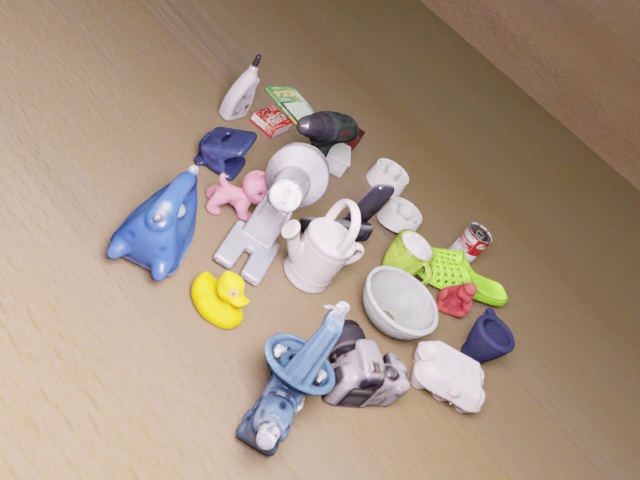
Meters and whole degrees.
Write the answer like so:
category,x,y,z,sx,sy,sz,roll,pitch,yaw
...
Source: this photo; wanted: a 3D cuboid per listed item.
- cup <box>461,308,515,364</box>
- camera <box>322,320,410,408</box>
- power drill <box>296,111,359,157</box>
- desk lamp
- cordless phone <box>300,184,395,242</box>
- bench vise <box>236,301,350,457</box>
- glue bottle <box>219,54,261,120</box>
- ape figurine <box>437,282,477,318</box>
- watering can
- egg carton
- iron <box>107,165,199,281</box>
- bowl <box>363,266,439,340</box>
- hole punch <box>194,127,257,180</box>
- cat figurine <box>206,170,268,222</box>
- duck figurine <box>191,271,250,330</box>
category,x,y,z,sx,sy,sz,roll,pitch,yaw
cup,0.337,0.205,1.189,0.092,0.095,0.117,24,38,-15
camera,0.073,0.204,0.977,0.144,0.100,0.136,11,43,-29
power drill,-0.012,-0.196,1.250,0.075,0.208,0.230,45,38,13
desk lamp,-0.077,-0.058,1.047,0.118,0.213,0.203,31,37,-6
cordless phone,0.058,-0.059,1.178,0.148,0.185,0.094,1,49,-38
bench vise,-0.021,0.197,0.812,0.122,0.219,0.207,21,39,-19
glue bottle,-0.173,-0.356,1.326,0.037,0.173,0.078,46,38,13
ape figurine,0.306,0.125,1.253,0.076,0.092,0.077,-21,64,-48
watering can,0.010,0.006,1.064,0.173,0.194,0.100,-10,56,-44
egg carton,0.242,0.258,1.078,0.150,0.069,0.107,29,37,-9
iron,-0.251,-0.057,0.969,0.119,0.141,0.258,28,38,-11
bowl,0.146,0.136,1.130,0.168,0.074,0.167,22,39,-19
hole punch,-0.197,-0.196,1.202,0.101,0.091,0.109,30,37,-8
cat figurine,-0.146,-0.101,1.118,0.128,0.117,0.067,10,44,-30
duck figurine,-0.157,0.084,0.937,0.104,0.086,0.078,45,38,12
